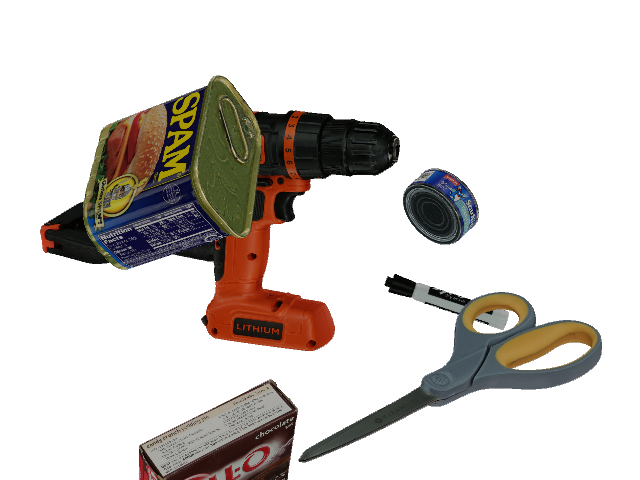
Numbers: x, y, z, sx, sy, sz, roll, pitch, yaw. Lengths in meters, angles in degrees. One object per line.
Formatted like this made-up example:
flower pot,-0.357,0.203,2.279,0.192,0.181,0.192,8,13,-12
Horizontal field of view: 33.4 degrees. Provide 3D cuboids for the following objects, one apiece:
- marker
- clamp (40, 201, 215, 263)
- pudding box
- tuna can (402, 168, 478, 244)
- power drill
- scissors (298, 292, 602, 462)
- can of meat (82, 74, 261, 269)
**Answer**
marker,0.120,0.058,1.024,0.121,0.020,0.020,19,1,3
clamp,-0.181,-0.020,1.029,0.171,0.039,0.120,-1,34,-10
pudding box,-0.073,0.159,0.759,0.113,0.090,0.039,-26,54,-30
tuna can,0.137,-0.038,1.225,0.033,0.086,0.086,-40,24,-31
power drill,-0.027,-0.010,0.847,0.185,0.188,0.057,5,15,21
scissors,0.067,0.073,0.625,0.201,0.016,0.096,-13,32,-16
can of meat,-0.087,-0.038,0.628,0.084,0.102,0.057,-17,-45,23
